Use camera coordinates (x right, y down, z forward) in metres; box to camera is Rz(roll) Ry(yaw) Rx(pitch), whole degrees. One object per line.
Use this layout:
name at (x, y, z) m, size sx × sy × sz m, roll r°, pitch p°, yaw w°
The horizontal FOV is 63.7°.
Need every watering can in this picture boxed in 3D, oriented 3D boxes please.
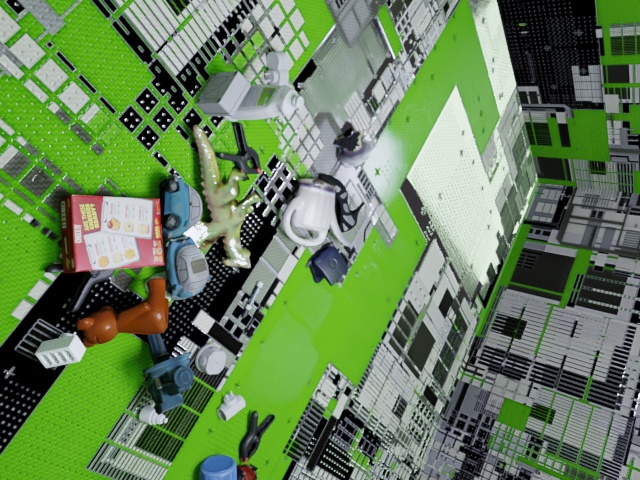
watering can at (0.005, -0.087, 1.731) m, size 0.346 × 0.104 × 0.224 m, roll 10°, pitch 91°, yaw -49°

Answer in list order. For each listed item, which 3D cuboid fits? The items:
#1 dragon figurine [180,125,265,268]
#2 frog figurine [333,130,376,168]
dragon figurine at (-0.292, -0.081, 1.384) m, size 0.246 × 0.123 × 0.403 m, roll -49°, pitch 124°, yaw -20°
frog figurine at (0.136, -0.306, 1.840) m, size 0.137 × 0.125 × 0.157 m, roll -38°, pitch 146°, yaw 4°
